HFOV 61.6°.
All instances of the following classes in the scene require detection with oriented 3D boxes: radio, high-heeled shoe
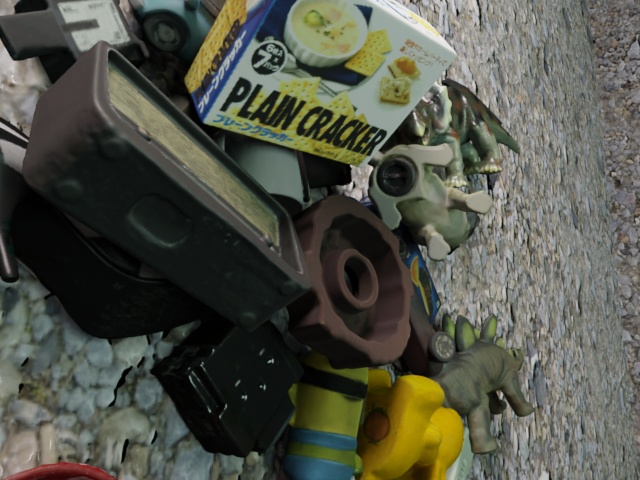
[{"bbox_3d":[-0.106,-0.033,0.422,0.229,0.073,0.131,42,15,-36],"label":"radio"},{"bbox_3d":[-0.182,-0.007,0.430,0.145,0.086,0.248,61,11,25],"label":"high-heeled shoe"}]

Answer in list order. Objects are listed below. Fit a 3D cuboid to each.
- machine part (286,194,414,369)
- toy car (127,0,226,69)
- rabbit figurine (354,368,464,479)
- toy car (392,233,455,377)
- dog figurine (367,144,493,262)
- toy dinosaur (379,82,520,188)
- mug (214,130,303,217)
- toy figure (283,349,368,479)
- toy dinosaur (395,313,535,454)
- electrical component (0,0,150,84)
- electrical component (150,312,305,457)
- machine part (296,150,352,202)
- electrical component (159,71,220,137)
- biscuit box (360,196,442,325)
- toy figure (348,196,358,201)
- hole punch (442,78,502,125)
[{"bbox_3d":[0.028,0.044,0.557,0.179,0.056,0.179,23,57,-42],"label":"machine part"},{"bbox_3d":[-0.099,-0.213,0.512,0.161,0.103,0.109,37,31,-42],"label":"toy car"},{"bbox_3d":[0.117,0.239,0.636,0.173,0.122,0.162,22,62,-44],"label":"rabbit figurine"},{"bbox_3d":[0.106,0.080,0.701,0.053,0.089,0.202,-15,76,-34],"label":"toy car"},{"bbox_3d":[0.135,-0.052,0.723,0.172,0.121,0.190,53,7,5],"label":"dog figurine"},{"bbox_3d":[0.209,-0.185,0.872,0.405,0.131,0.192,-24,106,-46],"label":"toy dinosaur"},{"bbox_3d":[-0.071,-0.082,0.562,0.109,0.081,0.107,21,56,-46],"label":"mug"},{"bbox_3d":[0.008,0.202,0.581,0.082,0.089,0.180,40,50,-47],"label":"toy figure"},{"bbox_3d":[0.209,0.219,0.830,0.471,0.105,0.198,-9,82,-47],"label":"toy dinosaur"},{"bbox_3d":[-0.204,-0.161,0.429,0.119,0.048,0.074,-45,117,-46],"label":"electrical component"},{"bbox_3d":[-0.077,0.135,0.516,0.115,0.058,0.134,-50,120,-43],"label":"electrical component"},{"bbox_3d":[-0.012,-0.087,0.667,0.139,0.039,0.084,-13,84,-50],"label":"machine part"},{"bbox_3d":[-0.139,-0.107,0.506,0.078,0.045,0.102,80,29,-50],"label":"electrical component"},{"bbox_3d":[0.109,0.031,0.773,0.063,0.059,0.202,-46,117,-46],"label":"biscuit box"},{"bbox_3d":[-0.002,0.000,0.639,0.058,0.064,0.154,41,46,7],"label":"toy figure"},{"bbox_3d":[0.270,-0.239,1.035,0.142,0.092,0.116,-6,58,-49],"label":"hole punch"}]
